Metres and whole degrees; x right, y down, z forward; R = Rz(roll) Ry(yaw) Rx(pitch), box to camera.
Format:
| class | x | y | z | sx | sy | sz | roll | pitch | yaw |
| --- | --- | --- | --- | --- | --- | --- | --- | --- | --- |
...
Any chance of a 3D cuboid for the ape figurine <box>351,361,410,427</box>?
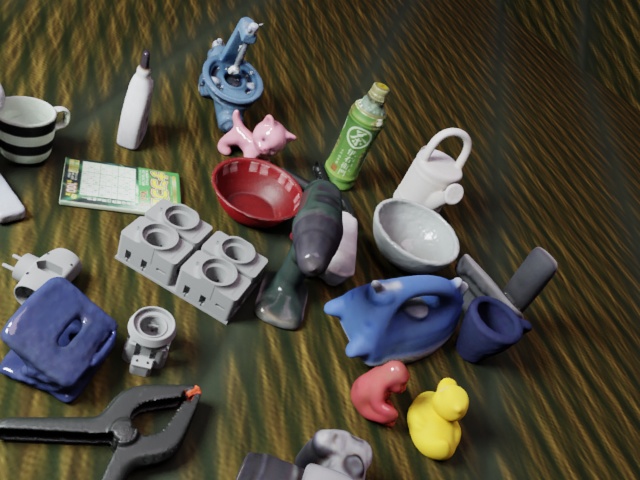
| class | x | y | z | sx | sy | sz | roll | pitch | yaw |
| --- | --- | --- | --- | --- | --- | --- | --- | --- | --- |
| ape figurine | 0.088 | 0.197 | 0.766 | 0.076 | 0.092 | 0.078 | 30 | 39 | 3 |

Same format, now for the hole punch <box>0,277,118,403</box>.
| class | x | y | z | sx | sy | sz | roll | pitch | yaw |
| --- | --- | --- | --- | --- | --- | --- | --- | --- | --- |
| hole punch | -0.289 | 0.110 | 0.649 | 0.101 | 0.091 | 0.109 | 25 | 39 | -3 |

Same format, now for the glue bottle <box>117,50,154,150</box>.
| class | x | y | z | sx | sy | sz | roll | pitch | yaw |
| --- | --- | --- | --- | --- | --- | --- | --- | --- | --- |
| glue bottle | -0.303 | -0.240 | 0.960 | 0.037 | 0.173 | 0.078 | 18 | 40 | -11 |

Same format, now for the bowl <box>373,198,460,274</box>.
| class | x | y | z | sx | sy | sz | roll | pitch | yaw |
| --- | --- | --- | --- | --- | --- | --- | --- | --- | --- |
| bowl | 0.162 | 0.005 | 1.033 | 0.168 | 0.074 | 0.167 | 16 | 40 | -14 |

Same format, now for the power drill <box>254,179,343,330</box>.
| class | x | y | z | sx | sy | sz | roll | pitch | yaw |
| --- | --- | --- | --- | --- | --- | --- | --- | --- | --- |
| power drill | -0.023 | 0.026 | 0.799 | 0.076 | 0.208 | 0.229 | 20 | 39 | -8 |

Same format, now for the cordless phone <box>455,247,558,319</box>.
| class | x | y | z | sx | sy | sz | roll | pitch | yaw |
| --- | --- | --- | --- | --- | --- | --- | --- | --- | --- |
| cordless phone | 0.311 | 0.059 | 0.971 | 0.094 | 0.185 | 0.147 | -15 | 55 | -40 |

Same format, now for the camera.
| class | x | y | z | sx | sy | sz | roll | pitch | yaw |
| --- | --- | --- | --- | --- | --- | --- | --- | --- | --- |
| camera | -0.019 | 0.266 | 0.622 | 0.137 | 0.100 | 0.143 | 24 | 39 | -4 |

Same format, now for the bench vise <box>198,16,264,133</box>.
| class | x | y | z | sx | sy | sz | roll | pitch | yaw |
| --- | --- | --- | --- | --- | --- | --- | --- | --- | --- |
| bench vise | -0.182 | -0.349 | 1.112 | 0.122 | 0.219 | 0.207 | -15 | 55 | -40 |

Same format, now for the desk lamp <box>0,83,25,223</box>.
| class | x | y | z | sx | sy | sz | roll | pitch | yaw |
| --- | --- | --- | --- | --- | --- | --- | --- | --- | --- |
| desk lamp | -0.468 | -0.156 | 0.742 | 0.203 | 0.213 | 0.118 | 44 | 42 | 20 |

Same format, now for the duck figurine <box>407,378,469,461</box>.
| class | x | y | z | sx | sy | sz | roll | pitch | yaw |
| --- | --- | --- | --- | --- | --- | --- | --- | --- | --- |
| duck figurine | 0.168 | 0.236 | 0.773 | 0.077 | 0.086 | 0.104 | 21 | 39 | -7 |

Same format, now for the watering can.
| class | x | y | z | sx | sy | sz | roll | pitch | yaw |
| --- | --- | --- | --- | --- | --- | --- | --- | --- | --- |
| watering can | 0.233 | -0.131 | 1.129 | 0.101 | 0.194 | 0.172 | -9 | 51 | -36 |

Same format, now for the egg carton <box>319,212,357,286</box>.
| class | x | y | z | sx | sy | sz | roll | pitch | yaw |
| --- | --- | --- | --- | --- | --- | --- | --- | --- | --- |
| egg carton | 0.009 | 0.003 | 0.952 | 0.107 | 0.069 | 0.150 | 18 | 40 | -11 |

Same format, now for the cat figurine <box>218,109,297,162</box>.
| class | x | y | z | sx | sy | sz | roll | pitch | yaw |
| --- | --- | --- | --- | --- | --- | --- | --- | --- | --- |
| cat figurine | -0.114 | -0.192 | 1.060 | 0.127 | 0.117 | 0.067 | 32 | 39 | 6 |

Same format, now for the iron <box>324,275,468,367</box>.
| class | x | y | z | sx | sy | sz | roll | pitch | yaw |
| --- | --- | --- | --- | --- | --- | --- | --- | --- | --- |
| iron | 0.145 | 0.099 | 0.867 | 0.259 | 0.141 | 0.118 | -3 | 48 | -32 |

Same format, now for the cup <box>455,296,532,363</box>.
| class | x | y | z | sx | sy | sz | roll | pitch | yaw |
| --- | --- | --- | --- | --- | --- | --- | --- | --- | --- |
| cup | 0.270 | 0.153 | 0.916 | 0.118 | 0.095 | 0.091 | 9 | 42 | -21 |
